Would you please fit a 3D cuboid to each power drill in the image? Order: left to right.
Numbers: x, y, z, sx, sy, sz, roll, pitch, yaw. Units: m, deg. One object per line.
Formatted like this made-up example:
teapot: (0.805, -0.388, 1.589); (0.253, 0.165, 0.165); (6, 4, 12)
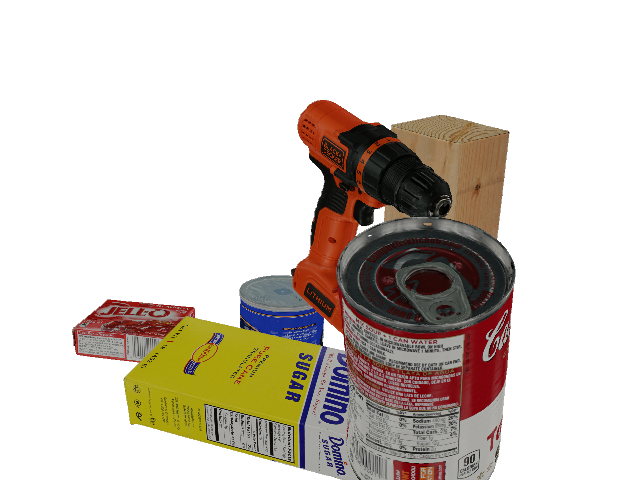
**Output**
power drill: (0.038, -0.010, 0.937); (0.057, 0.188, 0.185); (-12, 36, -32)

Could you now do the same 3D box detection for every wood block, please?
wood block: (0.126, -0.017, 1.112); (0.090, 0.206, 0.090); (21, 25, 39)

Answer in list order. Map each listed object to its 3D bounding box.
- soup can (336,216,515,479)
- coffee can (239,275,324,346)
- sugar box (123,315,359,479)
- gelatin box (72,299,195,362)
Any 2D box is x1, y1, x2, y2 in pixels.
soup can: (0.042, 0.051, 0.435); (0.068, 0.102, 0.068); (-2, 36, 1)
coffee can: (-0.047, 0.124, 1.276); (0.103, 0.140, 0.103); (2, 19, -1)
sugar box: (-0.037, 0.106, 0.739); (0.176, 0.048, 0.093); (8, 29, 21)
gelatin box: (-0.166, 0.080, 0.959); (0.089, 0.030, 0.073); (5, 18, 14)
